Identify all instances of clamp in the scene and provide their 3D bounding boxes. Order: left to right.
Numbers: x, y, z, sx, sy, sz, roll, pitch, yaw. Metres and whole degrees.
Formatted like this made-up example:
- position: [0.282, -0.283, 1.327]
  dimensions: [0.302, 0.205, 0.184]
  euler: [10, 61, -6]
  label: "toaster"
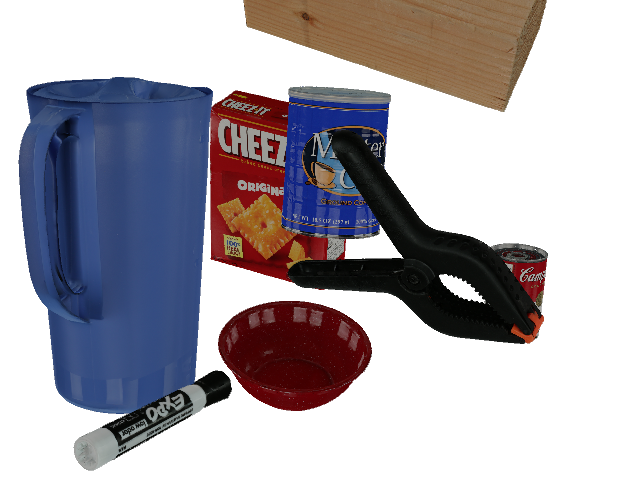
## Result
- position: [0.076, 0.011, 0.822]
  dimensions: [0.210, 0.165, 0.036]
  euler: [24, 45, 15]
  label: "clamp"

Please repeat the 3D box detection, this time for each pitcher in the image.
- position: [-0.153, 0.003, 0.792]
  dimensions: [0.149, 0.243, 0.145]
  euler: [-5, 16, -22]
  label: "pitcher"

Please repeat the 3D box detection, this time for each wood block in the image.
- position: [0.054, -0.182, 0.772]
  dimensions: [0.206, 0.090, 0.091]
  euler: [21, -25, 12]
  label: "wood block"

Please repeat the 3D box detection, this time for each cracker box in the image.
- position: [-0.052, -0.059, 1.306]
  dimensions: [0.164, 0.214, 0.072]
  euler: [16, 33, 21]
  label: "cracker box"

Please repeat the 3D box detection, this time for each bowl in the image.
- position: [-0.028, 0.130, 1.131]
  dimensions: [0.162, 0.055, 0.162]
  euler: [3, 31, -2]
  label: "bowl"

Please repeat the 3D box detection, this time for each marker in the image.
- position: [-0.091, 0.100, 0.609]
  dimensions: [0.020, 0.020, 0.120]
  euler: [0, 12, 33]
  label: "marker"

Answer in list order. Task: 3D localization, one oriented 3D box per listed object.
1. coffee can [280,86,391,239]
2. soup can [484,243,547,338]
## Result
- position: [0.015, -0.080, 1.076]
  dimensions: [0.103, 0.140, 0.103]
  euler: [4, 12, -1]
  label: "coffee can"
- position: [0.229, 0.061, 1.261]
  dimensions: [0.068, 0.102, 0.068]
  euler: [3, 16, -1]
  label: "soup can"
